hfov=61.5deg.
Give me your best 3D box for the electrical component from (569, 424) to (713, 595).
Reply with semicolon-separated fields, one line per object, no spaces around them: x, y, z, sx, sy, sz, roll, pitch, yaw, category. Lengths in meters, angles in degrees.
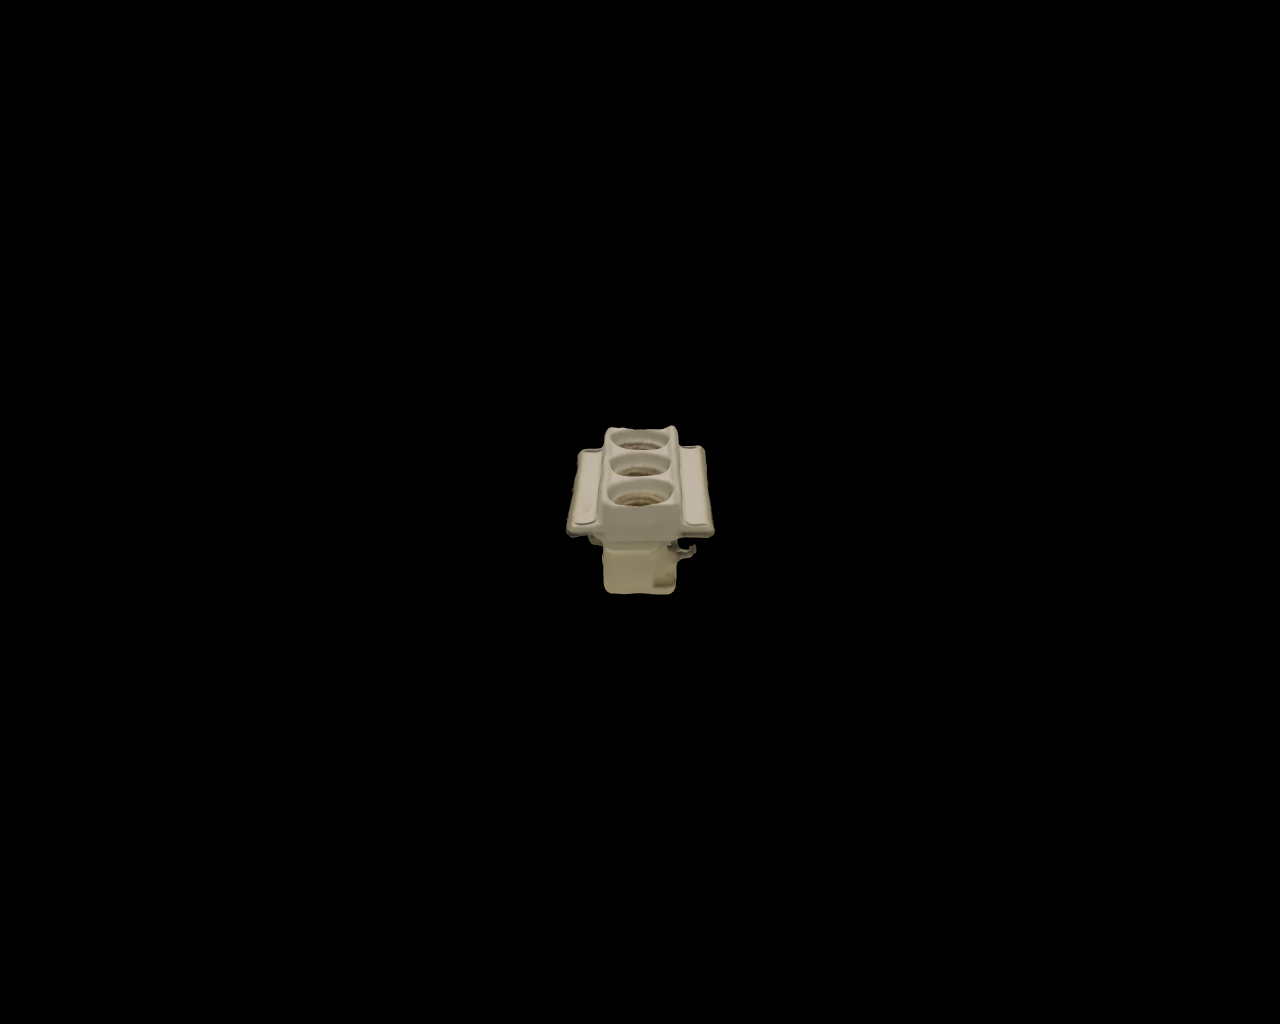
0.001;-0.003;0.650;0.079;0.063;0.121;0;25;0;electrical component
